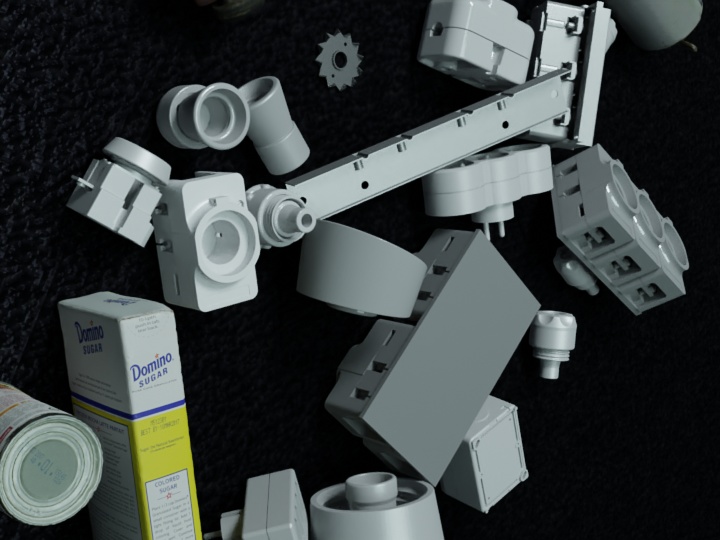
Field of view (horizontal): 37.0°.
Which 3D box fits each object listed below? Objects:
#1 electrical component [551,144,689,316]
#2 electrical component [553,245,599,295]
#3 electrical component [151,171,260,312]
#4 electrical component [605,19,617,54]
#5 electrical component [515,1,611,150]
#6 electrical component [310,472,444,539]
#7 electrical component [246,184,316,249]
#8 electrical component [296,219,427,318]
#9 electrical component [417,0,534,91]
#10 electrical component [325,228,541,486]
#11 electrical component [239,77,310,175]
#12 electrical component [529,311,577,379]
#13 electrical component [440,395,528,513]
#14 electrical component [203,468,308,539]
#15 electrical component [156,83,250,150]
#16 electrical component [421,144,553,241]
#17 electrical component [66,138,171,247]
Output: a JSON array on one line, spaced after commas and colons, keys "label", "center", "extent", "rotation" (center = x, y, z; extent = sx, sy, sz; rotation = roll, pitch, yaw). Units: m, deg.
[{"label": "electrical component", "center": [0.248, -0.038, 1.018], "extent": [0.150, 0.062, 0.089], "rotation": [39, 38, -36]}, {"label": "electrical component", "center": [0.213, 0.002, 1.038], "extent": [0.061, 0.035, 0.035], "rotation": [48, 66, -35]}, {"label": "electrical component", "center": [-0.107, -0.021, 0.751], "extent": [0.050, 0.056, 0.089], "rotation": [-16, 106, -38]}, {"label": "electrical component", "center": [0.215, -0.210, 1.013], "extent": [0.035, 0.035, 0.061], "rotation": [45, 70, -34]}, {"label": "electrical component", "center": [0.178, -0.174, 0.962], "extent": [0.063, 0.079, 0.121], "rotation": [8, 91, -12]}, {"label": "electrical component", "center": [0.011, 0.194, 0.848], "extent": [0.108, 0.108, 0.060], "rotation": [-8, 95, -39]}, {"label": "electrical component", "center": [-0.058, -0.038, 0.787], "extent": [0.048, 0.062, 0.048], "rotation": [-6, 99, -40]}, {"label": "electrical component", "center": [0.000, 0.000, 0.818], "extent": [0.099, 0.099, 0.064], "rotation": [10, 95, -40]}, {"label": "electrical component", "center": [0.099, -0.193, 0.904], "extent": [0.095, 0.054, 0.059], "rotation": [14, 86, -40]}, {"label": "electrical component", "center": [0.061, 0.069, 0.901], "extent": [0.105, 0.060, 0.186], "rotation": [47, 66, -34]}, {"label": "electrical component", "center": [-0.065, -0.103, 0.787], "extent": [0.044, 0.044, 0.065], "rotation": [-47, 127, -25]}, {"label": "electrical component", "center": [0.181, 0.071, 1.013], "extent": [0.043, 0.043, 0.062], "rotation": [-1, 97, -40]}, {"label": "electrical component", "center": [0.103, 0.163, 0.953], "extent": [0.062, 0.061, 0.096], "rotation": [-32, 123, -33]}, {"label": "electrical component", "center": [-0.080, 0.194, 0.796], "extent": [0.076, 0.083, 0.047], "rotation": [-14, 108, 1]}, {"label": "electrical component", "center": [-0.109, -0.105, 0.740], "extent": [0.045, 0.055, 0.045], "rotation": [-6, 99, -39]}, {"label": "electrical component", "center": [0.114, -0.062, 0.934], "extent": [0.138, 0.052, 0.073], "rotation": [-17, 106, -37]}, {"label": "electrical component", "center": [-0.157, -0.054, 0.713], "extent": [0.066, 0.048, 0.055], "rotation": [32, 82, -38]}]
